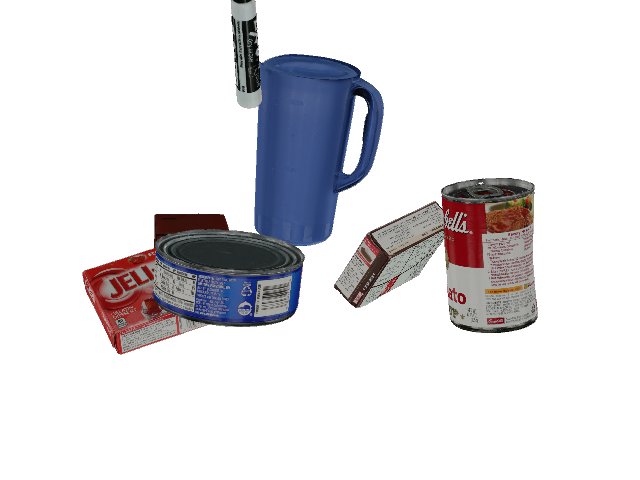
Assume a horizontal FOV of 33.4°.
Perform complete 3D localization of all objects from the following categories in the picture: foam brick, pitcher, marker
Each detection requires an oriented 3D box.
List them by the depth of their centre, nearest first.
[{"bbox_3d":[-0.053,-0.146,0.757,0.020,0.020,0.121,0,-42,0],"label":"marker"},{"bbox_3d":[-0.138,0.005,1.136,0.078,0.051,0.053,0,25,-10],"label":"foam brick"},{"bbox_3d":[-0.016,-0.118,1.420,0.144,0.243,0.149,-3,24,-23],"label":"pitcher"}]

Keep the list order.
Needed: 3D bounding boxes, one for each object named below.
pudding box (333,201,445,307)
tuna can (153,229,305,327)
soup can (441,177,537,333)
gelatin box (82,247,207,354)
[{"bbox_3d":[0.077,0.014,1.106,0.113,0.039,0.090,-27,-24,-42],"label":"pudding box"},{"bbox_3d":[-0.053,0.021,0.615,0.086,0.034,0.086,6,14,-2],"label":"tuna can"},{"bbox_3d":[0.127,0.010,0.793,0.068,0.102,0.068,-5,15,1],"label":"soup can"},{"bbox_3d":[-0.129,0.041,0.822,0.089,0.030,0.073,-18,46,-21],"label":"gelatin box"}]
